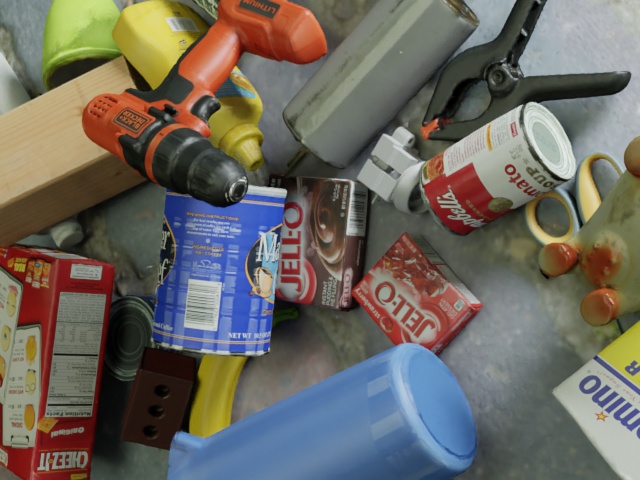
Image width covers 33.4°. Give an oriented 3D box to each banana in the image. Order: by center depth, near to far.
[{"bbox_3d":[-0.085,0.139,0.977,0.070,0.037,0.198,27,101,33],"label":"banana"}]

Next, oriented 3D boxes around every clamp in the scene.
[{"bbox_3d":[0.148,-0.140,0.845,0.172,0.039,0.120,-25,73,29],"label":"clamp"}]

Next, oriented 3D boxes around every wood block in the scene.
[{"bbox_3d":[-0.250,-0.082,1.030,0.206,0.090,0.091,-24,72,7],"label":"wood block"}]

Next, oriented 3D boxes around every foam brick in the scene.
[{"bbox_3d":[-0.150,0.148,0.992,0.053,0.051,0.078,14,109,-9],"label":"foam brick"}]

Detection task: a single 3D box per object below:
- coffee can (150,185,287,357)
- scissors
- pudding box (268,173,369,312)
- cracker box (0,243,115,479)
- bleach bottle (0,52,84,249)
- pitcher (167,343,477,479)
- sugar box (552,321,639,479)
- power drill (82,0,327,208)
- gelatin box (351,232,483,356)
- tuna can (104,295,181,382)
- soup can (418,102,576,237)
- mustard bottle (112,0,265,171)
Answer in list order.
[{"bbox_3d":[-0.086,0.021,0.906,0.103,0.102,0.140,7,92,33],"label":"coffee can"},{"bbox_3d":[0.205,0.033,0.809,0.096,0.016,0.202,-7,83,34],"label":"scissors"},{"bbox_3d":[-0.006,0.001,0.935,0.090,0.039,0.113,7,90,34],"label":"pudding box"},{"bbox_3d":[-0.276,0.117,1.061,0.164,0.071,0.214,8,92,53],"label":"cracker box"},{"bbox_3d":[-0.328,-0.088,1.140,0.103,0.068,0.251,-46,67,24],"label":"bleach bottle"},{"bbox_3d":[0.008,0.189,0.865,0.243,0.149,0.145,-32,57,26],"label":"pitcher"},{"bbox_3d":[0.259,0.087,0.741,0.176,0.048,0.093,-43,71,15],"label":"sugar box"},{"bbox_3d":[-0.081,-0.119,0.868,0.185,0.057,0.187,29,67,35],"label":"power drill"},{"bbox_3d":[0.079,0.050,0.881,0.073,0.030,0.089,-50,63,20],"label":"gelatin box"},{"bbox_3d":[-0.177,0.096,1.043,0.086,0.033,0.086,-3,85,33],"label":"tuna can"},{"bbox_3d":[0.136,-0.054,0.822,0.102,0.068,0.068,-30,71,36],"label":"soup can"},{"bbox_3d":[-0.107,-0.137,0.977,0.192,0.096,0.058,54,127,23],"label":"mustard bottle"}]
